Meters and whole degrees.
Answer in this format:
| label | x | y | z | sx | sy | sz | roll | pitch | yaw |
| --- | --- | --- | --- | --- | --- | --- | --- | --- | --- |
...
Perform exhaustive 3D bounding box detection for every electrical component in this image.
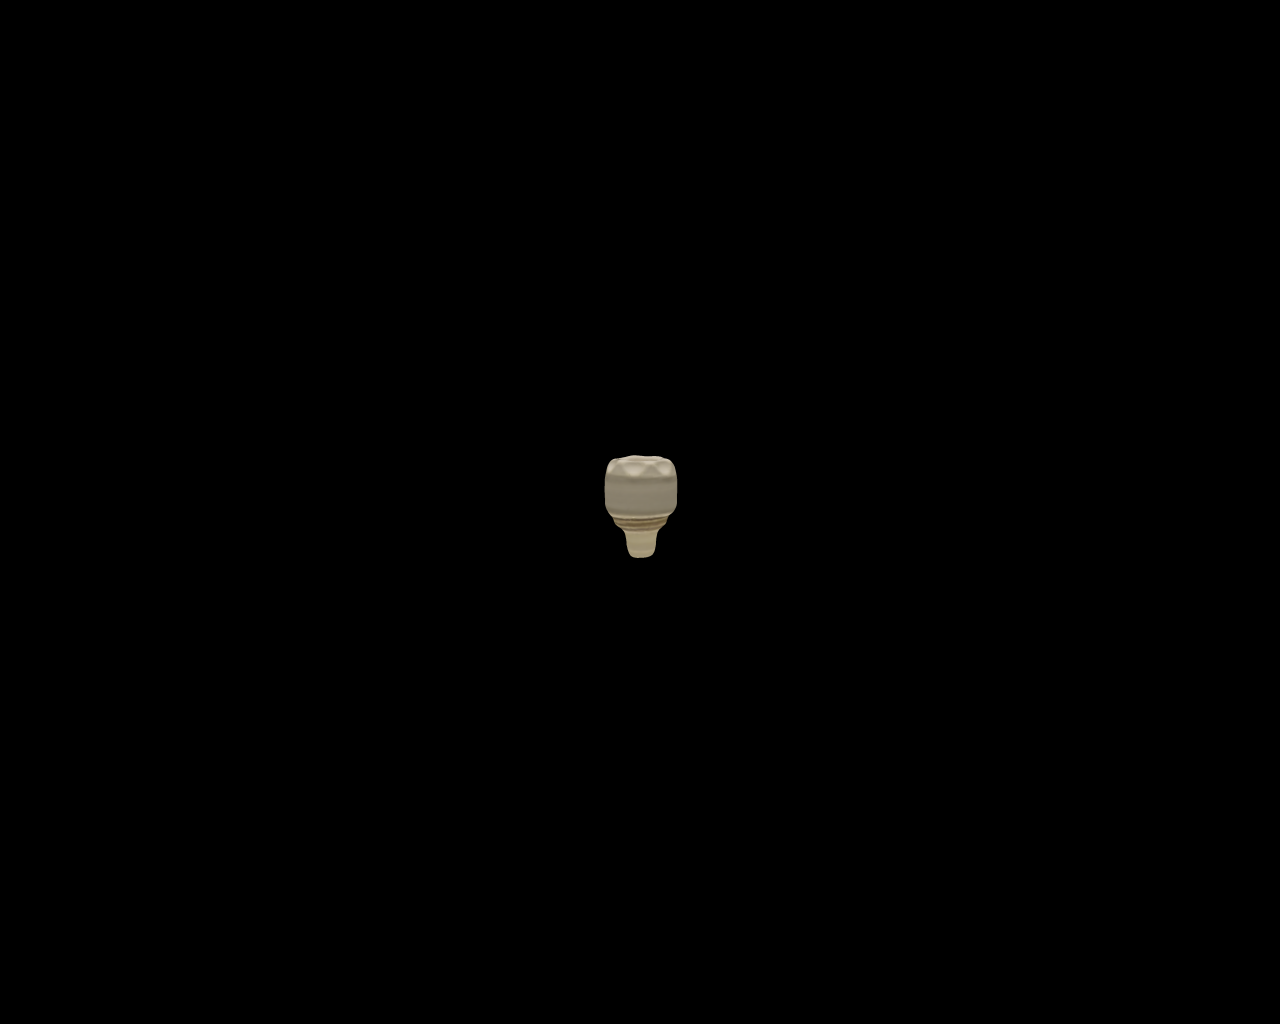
| label | x | y | z | sx | sy | sz | roll | pitch | yaw |
| --- | --- | --- | --- | --- | --- | --- | --- | --- | --- |
| electrical component | 0.001 | -0.003 | 0.650 | 0.043 | 0.062 | 0.043 | 0 | 9 | 0 |
